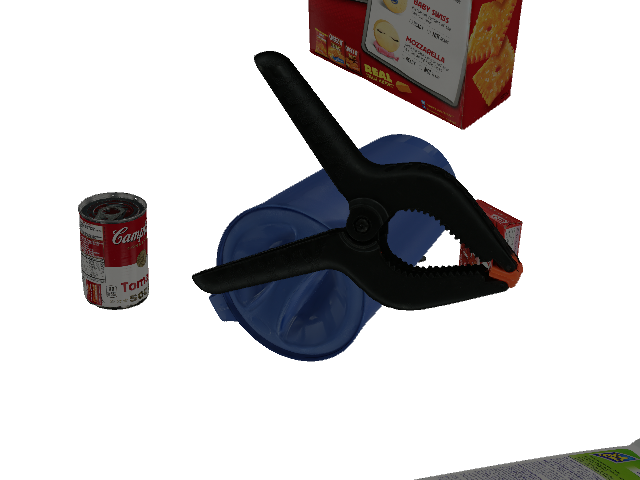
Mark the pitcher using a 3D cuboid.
[{"bbox_3d":[0.019,-0.004,0.924,0.149,0.145,0.242,23,31,19],"label":"pitcher"}]

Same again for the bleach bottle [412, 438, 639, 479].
[{"bbox_3d":[0.161,0.165,0.630,0.250,0.068,0.103,-7,20,-21],"label":"bleach bottle"}]

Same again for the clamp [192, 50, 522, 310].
[{"bbox_3d":[0.027,-0.023,0.673,0.210,0.165,0.036,14,15,13],"label":"clamp"}]

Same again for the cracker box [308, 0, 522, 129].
[{"bbox_3d":[0.069,-0.212,0.788,0.164,0.214,0.072,33,52,31],"label":"cracker box"}]

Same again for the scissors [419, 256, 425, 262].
[{"bbox_3d":[0.015,0.031,1.174,0.202,0.016,0.096,4,23,5],"label":"scissors"}]

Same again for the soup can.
[{"bbox_3d":[-0.209,0.011,1.086,0.068,0.102,0.068,2,26,-1],"label":"soup can"}]

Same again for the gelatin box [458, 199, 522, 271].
[{"bbox_3d":[0.200,0.005,1.269,0.030,0.089,0.073,-16,32,-29],"label":"gelatin box"}]
